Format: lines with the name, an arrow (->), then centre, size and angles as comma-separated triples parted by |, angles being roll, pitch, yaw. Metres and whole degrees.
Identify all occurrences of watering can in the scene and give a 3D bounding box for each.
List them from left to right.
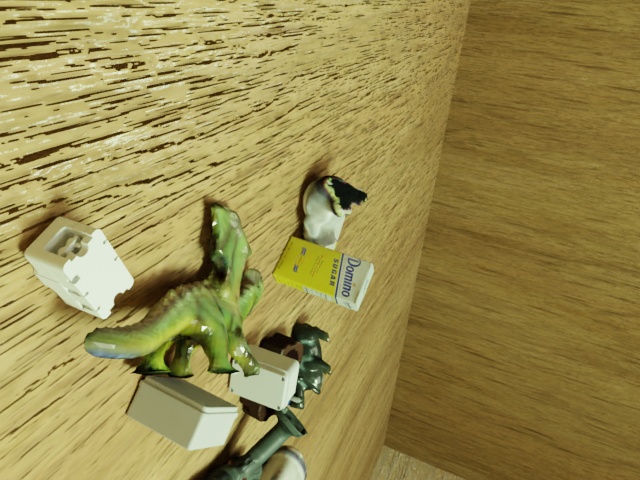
watering can -> -0.104, 0.560, 1.147 | 0.229, 0.104, 0.339 | -53, 164, -47

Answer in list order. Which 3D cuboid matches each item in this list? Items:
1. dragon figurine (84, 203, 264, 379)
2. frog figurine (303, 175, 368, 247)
dragon figurine -> -0.160, 0.065, 0.709 | 0.404, 0.122, 0.247 | 60, 32, -66
frog figurine -> 0.003, -0.054, 1.068 | 0.156, 0.122, 0.140 | -43, -167, 38
